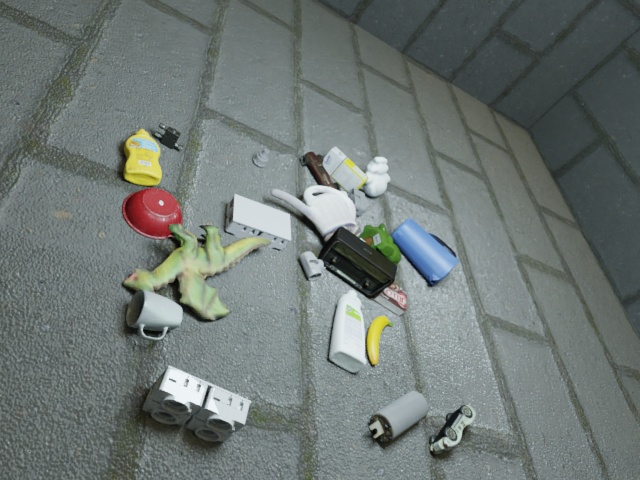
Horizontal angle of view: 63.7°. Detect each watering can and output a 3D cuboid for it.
[{"bbox_3d":[0.005,-0.085,1.684,0.349,0.102,0.228,-5,57,-45],"label":"watering can"}]

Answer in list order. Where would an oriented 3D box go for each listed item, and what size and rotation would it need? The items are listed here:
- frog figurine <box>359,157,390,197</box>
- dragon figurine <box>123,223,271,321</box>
[{"bbox_3d":[0.222,-0.244,1.987,0.137,0.156,0.125,1,54,-41],"label":"frog figurine"},{"bbox_3d":[-0.283,0.085,1.301,0.410,0.120,0.246,5,67,-36],"label":"dragon figurine"}]
